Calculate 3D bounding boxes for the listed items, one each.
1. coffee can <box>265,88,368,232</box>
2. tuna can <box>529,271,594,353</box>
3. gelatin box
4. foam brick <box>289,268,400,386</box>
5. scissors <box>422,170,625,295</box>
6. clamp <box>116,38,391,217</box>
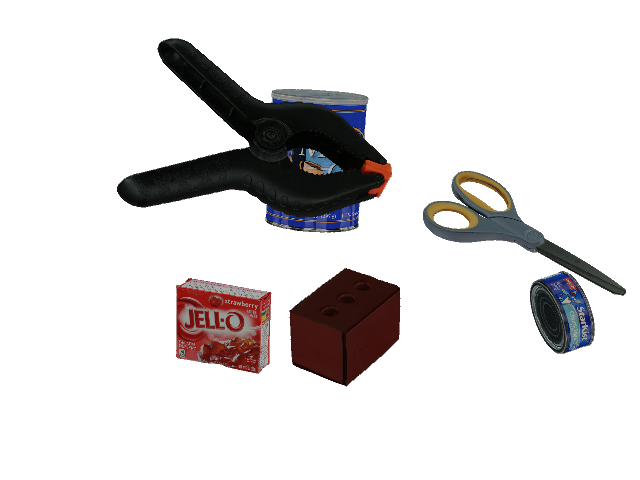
[{"bbox_3d":[-0.005,-0.087,1.143,0.103,0.140,0.103,4,12,-1],"label":"coffee can"},{"bbox_3d":[0.261,0.079,1.159,0.033,0.086,0.086,-17,3,-11],"label":"tuna can"},{"bbox_3d":[-0.092,0.079,0.998,0.089,0.073,0.030,9,18,19],"label":"gelatin box"},{"bbox_3d":[0.020,0.065,0.820,0.053,0.051,0.078,18,35,31],"label":"foam brick"},{"bbox_3d":[0.169,0.003,0.953,0.096,0.016,0.202,-23,47,-18],"label":"scissors"},{"bbox_3d":[-0.039,-0.069,0.686,0.171,0.120,0.039,7,-19,-13],"label":"clamp"}]
